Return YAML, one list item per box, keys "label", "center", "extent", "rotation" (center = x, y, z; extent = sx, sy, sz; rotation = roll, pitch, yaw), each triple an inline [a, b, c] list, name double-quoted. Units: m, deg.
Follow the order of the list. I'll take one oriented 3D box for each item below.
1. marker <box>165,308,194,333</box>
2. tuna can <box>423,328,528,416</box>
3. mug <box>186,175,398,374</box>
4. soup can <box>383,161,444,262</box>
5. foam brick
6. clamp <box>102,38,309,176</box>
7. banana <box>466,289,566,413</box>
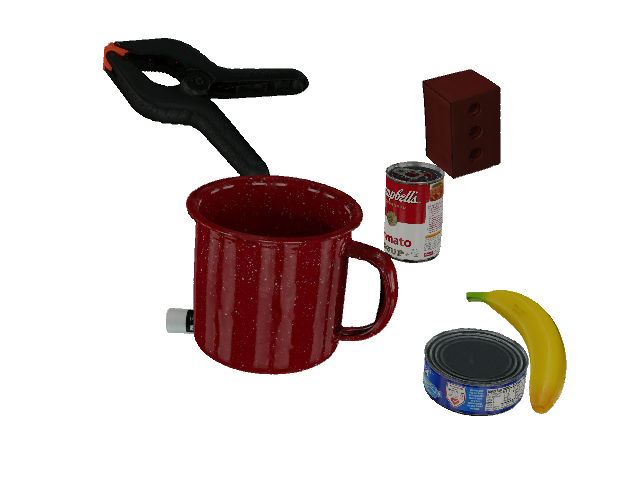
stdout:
- label: "marker"
  center: [-0.054, 0.062, 0.796]
  extent: [0.121, 0.020, 0.020]
  rotation: [2, 0, 7]
- label: "tuna can"
  center: [0.128, 0.109, 0.889]
  extent: [0.086, 0.034, 0.086]
  rotation: [1, 26, -1]
- label: "mug"
  center: [-0.015, 0.021, 0.571]
  extent: [0.117, 0.081, 0.093]
  rotation: [11, 24, 14]
- label: "soup can"
  center: [0.108, -0.033, 1.247]
  extent: [0.068, 0.102, 0.068]
  rotation: [0, 25, 0]
- label: "foam brick"
  center: [0.127, -0.106, 0.961]
  extent: [0.053, 0.078, 0.051]
  rotation: [-18, 33, -16]
- label: "clamp"
  center: [-0.094, -0.128, 0.890]
  extent: [0.171, 0.120, 0.039]
  rotation: [31, -39, 0]
- label: "banana"
  center: [0.222, 0.108, 1.134]
  extent: [0.069, 0.037, 0.198]
  rotation: [-27, 35, 1]
